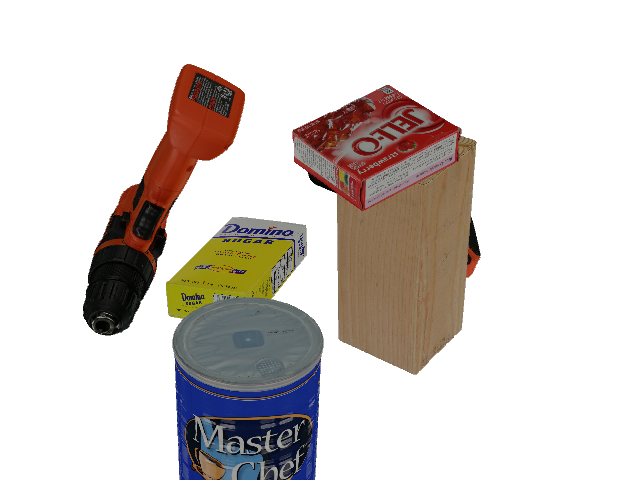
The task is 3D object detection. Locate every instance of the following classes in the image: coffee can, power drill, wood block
[{"bbox_3d":[-0.052,0.126,0.759,0.103,0.140,0.103,2,30,-1],"label":"coffee can"},{"bbox_3d":[-0.130,-0.034,0.853,0.057,0.188,0.184,26,31,-16],"label":"power drill"},{"bbox_3d":[0.075,0.005,0.965,0.091,0.206,0.090,23,41,30],"label":"wood block"}]

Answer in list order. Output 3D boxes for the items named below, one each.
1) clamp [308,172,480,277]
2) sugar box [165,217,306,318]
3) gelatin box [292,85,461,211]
[{"bbox_3d":[0.094,-0.038,1.182,0.164,0.210,0.036,-15,-37,-28],"label":"clamp"},{"bbox_3d":[-0.085,0.029,1.141,0.093,0.048,0.176,7,29,17],"label":"sugar box"},{"bbox_3d":[0.038,-0.064,0.711,0.089,0.030,0.073,-28,47,-27],"label":"gelatin box"}]
